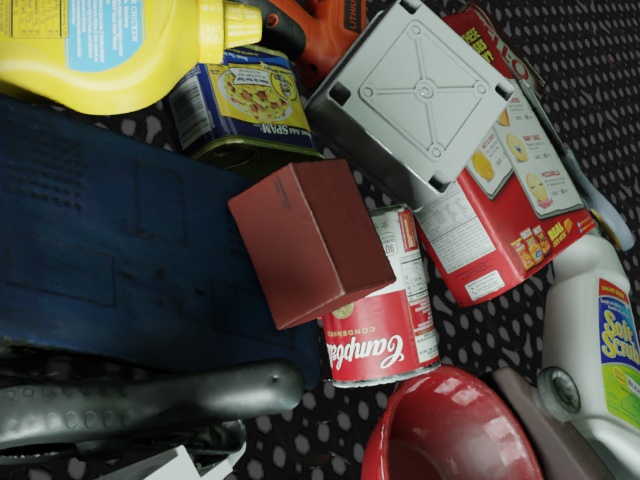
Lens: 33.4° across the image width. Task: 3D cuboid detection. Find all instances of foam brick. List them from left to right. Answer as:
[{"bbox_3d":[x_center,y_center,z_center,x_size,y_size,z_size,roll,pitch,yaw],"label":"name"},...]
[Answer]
[{"bbox_3d":[-0.004,0.001,0.579,0.051,0.053,0.078,-9,75,-52],"label":"foam brick"}]

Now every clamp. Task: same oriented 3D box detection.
[{"bbox_3d":[-0.099,0.087,0.507,0.171,0.120,0.039,-2,63,-10],"label":"clamp"}]

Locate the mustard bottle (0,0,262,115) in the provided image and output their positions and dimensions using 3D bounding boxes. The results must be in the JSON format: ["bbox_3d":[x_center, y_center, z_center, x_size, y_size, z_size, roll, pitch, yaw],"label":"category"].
[{"bbox_3d":[-0.126,-0.111,0.550,0.191,0.058,0.096,-2,67,-7],"label":"mustard bottle"}]

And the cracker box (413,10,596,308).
[{"bbox_3d":[0.118,-0.069,0.860,0.163,0.072,0.214,-26,86,-52],"label":"cracker box"}]

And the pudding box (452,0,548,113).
[{"bbox_3d":[0.155,-0.158,0.982,0.113,0.039,0.090,49,39,-13],"label":"pudding box"}]

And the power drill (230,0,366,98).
[{"bbox_3d":[-0.051,-0.201,0.772,0.187,0.057,0.184,25,54,-32],"label":"power drill"}]

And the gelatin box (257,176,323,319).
[{"bbox_3d":[-0.009,0.006,0.691,0.073,0.030,0.089,8,73,-46],"label":"gelatin box"}]

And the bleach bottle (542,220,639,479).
[{"bbox_3d":[0.223,0.079,0.888,0.102,0.068,0.250,34,42,-30],"label":"bleach bottle"}]

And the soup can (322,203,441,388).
[{"bbox_3d":[0.032,0.033,0.654,0.068,0.069,0.102,-12,92,-50],"label":"soup can"}]

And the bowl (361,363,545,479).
[{"bbox_3d":[0.077,0.163,0.676,0.161,0.055,0.162,26,49,-35],"label":"bowl"}]

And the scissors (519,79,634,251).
[{"bbox_3d":[0.231,-0.057,0.944,0.096,0.016,0.201,52,0,41],"label":"scissors"}]

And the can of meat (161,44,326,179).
[{"bbox_3d":[-0.053,-0.080,0.691,0.101,0.058,0.084,5,60,-47],"label":"can of meat"}]

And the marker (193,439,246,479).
[{"bbox_3d":[-0.065,0.129,0.544,0.020,0.020,0.121,56,21,-4],"label":"marker"}]
